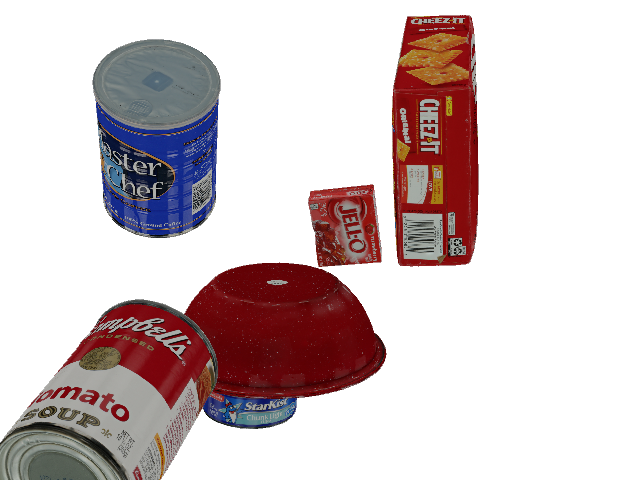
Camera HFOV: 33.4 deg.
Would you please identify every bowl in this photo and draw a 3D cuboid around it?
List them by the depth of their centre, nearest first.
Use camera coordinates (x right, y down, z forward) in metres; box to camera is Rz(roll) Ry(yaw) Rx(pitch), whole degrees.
[{"bbox_3d":[-0.032,0.055,0.767,0.162,0.055,0.162,1,17,0],"label":"bowl"}]

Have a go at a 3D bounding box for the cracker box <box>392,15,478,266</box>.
[{"bbox_3d":[0.108,-0.097,0.969,0.072,0.164,0.213,0,27,9],"label":"cracker box"}]

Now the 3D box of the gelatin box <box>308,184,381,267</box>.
[{"bbox_3d":[0.028,-0.016,1.200,0.073,0.089,0.030,-5,29,7],"label":"gelatin box"}]

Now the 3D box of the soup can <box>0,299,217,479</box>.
[{"bbox_3d":[-0.097,0.082,0.496,0.069,0.068,0.102,0,28,18],"label":"soup can"}]

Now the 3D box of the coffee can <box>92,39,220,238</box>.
[{"bbox_3d":[-0.139,-0.085,0.914,0.102,0.103,0.140,0,-40,-7],"label":"coffee can"}]

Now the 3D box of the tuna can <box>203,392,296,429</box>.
[{"bbox_3d":[-0.063,0.134,0.949,0.086,0.034,0.086,3,17,-1],"label":"tuna can"}]
